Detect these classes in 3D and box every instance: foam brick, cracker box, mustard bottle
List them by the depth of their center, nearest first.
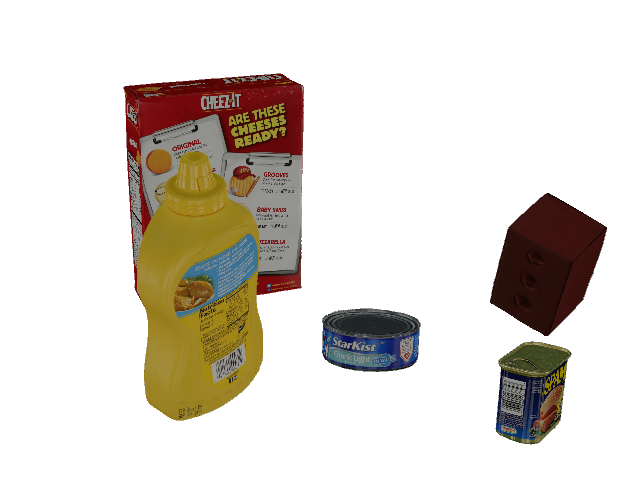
[{"bbox_3d":[-0.083,0.027,0.737,0.058,0.192,0.096,27,41,34],"label":"mustard bottle"},{"bbox_3d":[0.163,0.018,0.766,0.053,0.078,0.051,33,49,27],"label":"foam brick"},{"bbox_3d":[-0.103,-0.049,1.047,0.164,0.214,0.072,-8,22,-21],"label":"cracker box"}]

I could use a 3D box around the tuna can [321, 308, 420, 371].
[{"bbox_3d":[0.044,0.086,0.931,0.086,0.034,0.086,2,11,0],"label":"tuna can"}]

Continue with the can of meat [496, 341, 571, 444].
[{"bbox_3d":[0.233,0.167,1.174,0.058,0.084,0.101,11,16,30],"label":"can of meat"}]
